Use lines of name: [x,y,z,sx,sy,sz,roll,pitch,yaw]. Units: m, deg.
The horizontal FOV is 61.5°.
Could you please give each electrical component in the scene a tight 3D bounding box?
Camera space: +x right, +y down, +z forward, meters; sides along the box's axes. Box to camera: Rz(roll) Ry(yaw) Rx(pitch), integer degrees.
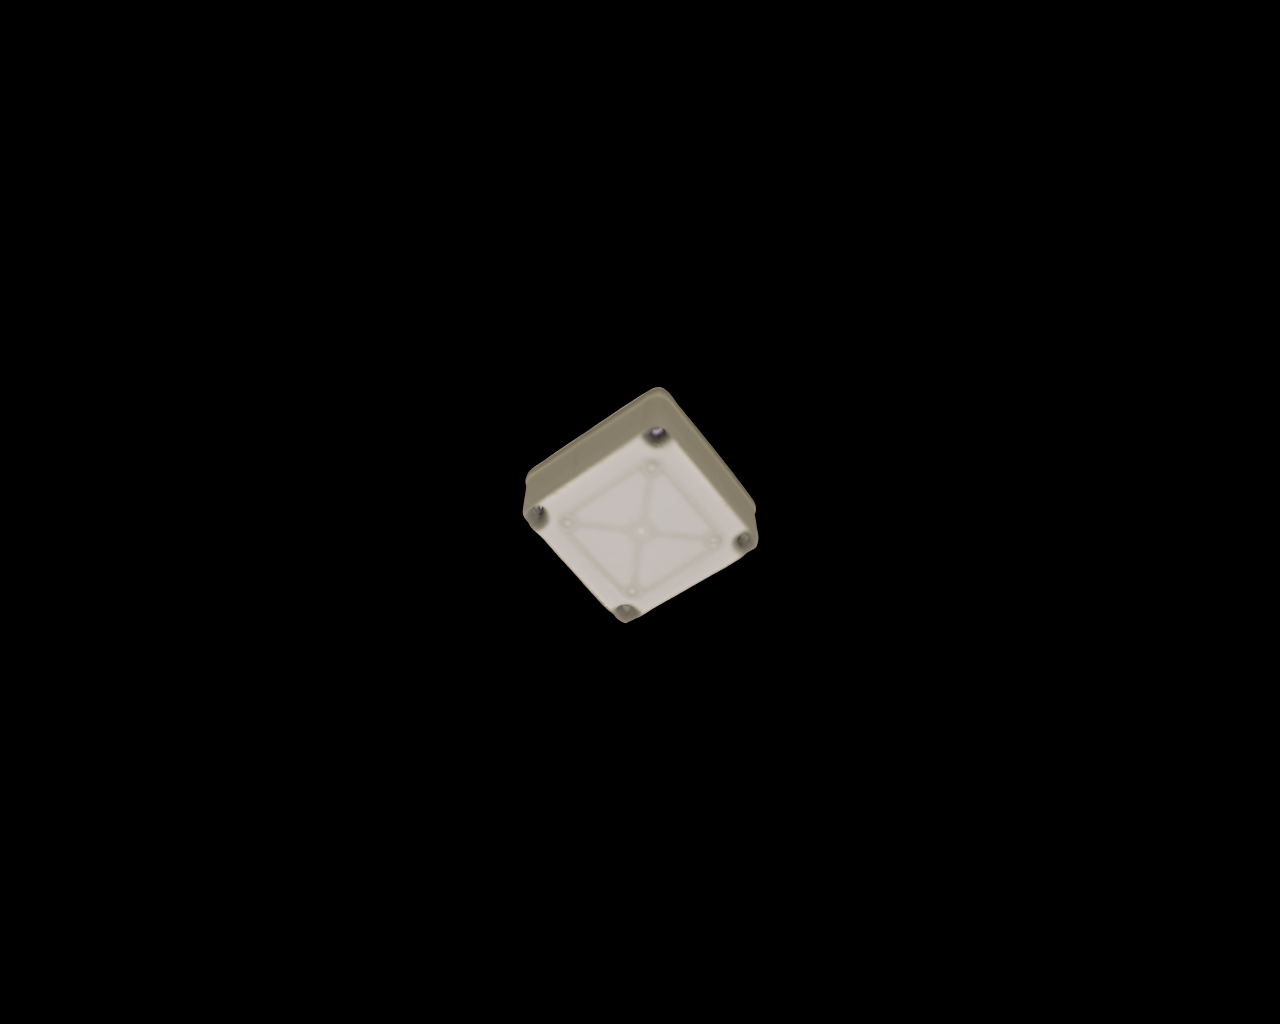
electrical component: [0.001,-0.003,0.650,0.108,0.108,0.056,-32,26,18]
